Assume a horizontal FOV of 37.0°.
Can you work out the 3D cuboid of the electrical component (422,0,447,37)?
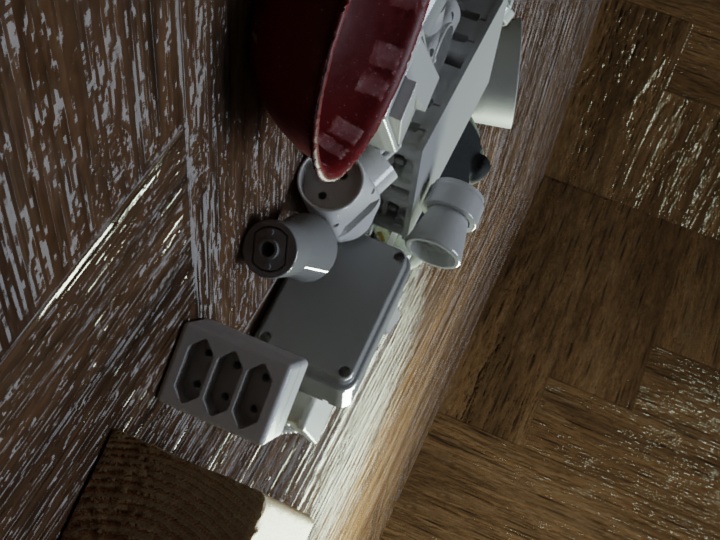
[{"bbox_3d":[0.029,-0.174,0.656,0.047,0.055,0.055,-66,170,9],"label":"electrical component"}]

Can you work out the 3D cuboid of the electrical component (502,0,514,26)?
[{"bbox_3d":[0.112,-0.246,0.929,0.078,0.058,0.057,-3,112,-79],"label":"electrical component"}]

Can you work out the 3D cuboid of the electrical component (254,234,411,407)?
[{"bbox_3d":[-0.019,0.030,0.763,0.057,0.078,0.113,96,18,-65],"label":"electrical component"}]

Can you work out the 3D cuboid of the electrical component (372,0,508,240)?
[{"bbox_3d":[0.049,-0.131,0.829,0.105,0.060,0.186,97,18,-56],"label":"electrical component"}]

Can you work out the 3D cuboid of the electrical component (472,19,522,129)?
[{"bbox_3d":[0.124,-0.196,1.064,0.108,0.060,0.108,5,90,-86],"label":"electrical component"}]

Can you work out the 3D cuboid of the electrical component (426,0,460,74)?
[{"bbox_3d":[0.039,-0.170,0.741,0.079,0.044,0.077,97,18,-56],"label":"electrical component"}]

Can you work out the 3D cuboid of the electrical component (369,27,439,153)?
[{"bbox_3d":[0.009,-0.116,0.649,0.096,0.061,0.061,50,62,-79],"label":"electrical component"}]

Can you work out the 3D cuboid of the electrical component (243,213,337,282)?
[{"bbox_3d":[-0.044,-0.013,0.652,0.044,0.044,0.065,-69,165,8],"label":"electrical component"}]

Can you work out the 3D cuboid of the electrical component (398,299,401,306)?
[{"bbox_3d":[0.024,0.010,1.062,0.040,0.040,0.046,-48,152,-62],"label":"electrical component"}]

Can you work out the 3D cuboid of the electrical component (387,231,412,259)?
[{"bbox_3d":[0.000,0.000,0.837,0.042,0.064,0.081,109,5,-72],"label":"electrical component"}]

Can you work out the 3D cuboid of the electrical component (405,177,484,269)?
[{"bbox_3d":[0.064,-0.035,0.801,0.045,0.045,0.055,87,26,-67],"label":"electrical component"}]

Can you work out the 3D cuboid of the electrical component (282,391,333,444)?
[{"bbox_3d":[-0.042,0.080,0.829,0.099,0.048,0.099,76,37,-73],"label":"electrical component"}]

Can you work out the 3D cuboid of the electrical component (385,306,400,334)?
[{"bbox_3d":[0.013,0.022,0.976,0.081,0.042,0.063,-47,139,-62],"label":"electrical component"}]

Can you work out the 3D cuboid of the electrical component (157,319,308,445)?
[{"bbox_3d":[-0.066,0.061,0.615,0.077,0.066,0.047,-2,114,-79],"label":"electrical component"}]

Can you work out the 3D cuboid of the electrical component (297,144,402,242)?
[{"bbox_3d":[-0.002,-0.061,0.718,0.079,0.043,0.077,-43,167,-5],"label":"electrical component"}]
